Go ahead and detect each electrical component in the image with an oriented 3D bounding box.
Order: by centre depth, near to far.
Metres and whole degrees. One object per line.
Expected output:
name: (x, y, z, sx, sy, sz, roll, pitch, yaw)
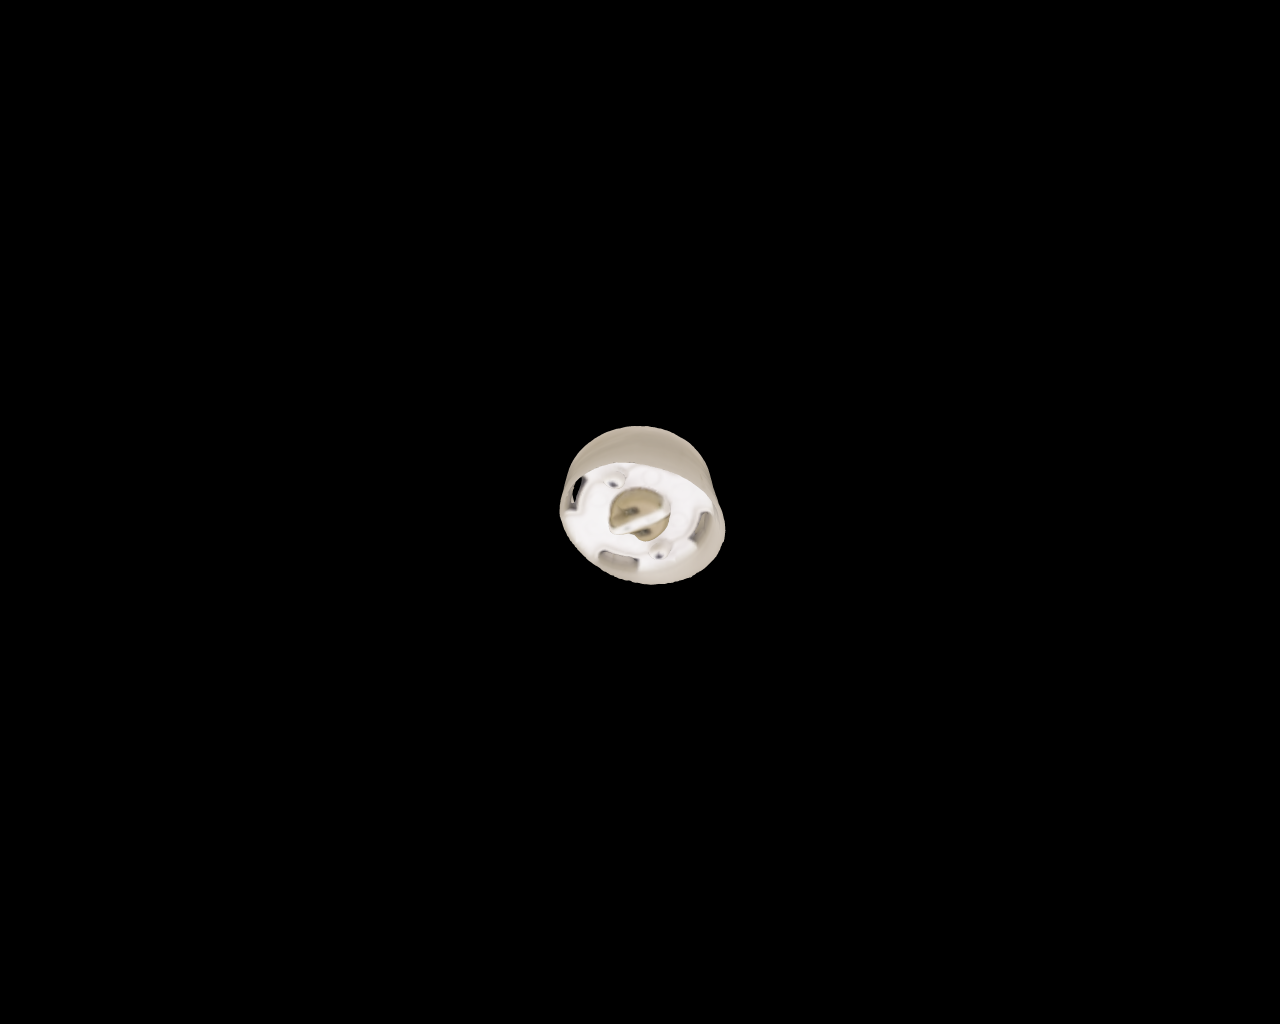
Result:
electrical component: (0.001, -0.003, 0.650, 0.099, 0.099, 0.064, 0, 36, 0)
